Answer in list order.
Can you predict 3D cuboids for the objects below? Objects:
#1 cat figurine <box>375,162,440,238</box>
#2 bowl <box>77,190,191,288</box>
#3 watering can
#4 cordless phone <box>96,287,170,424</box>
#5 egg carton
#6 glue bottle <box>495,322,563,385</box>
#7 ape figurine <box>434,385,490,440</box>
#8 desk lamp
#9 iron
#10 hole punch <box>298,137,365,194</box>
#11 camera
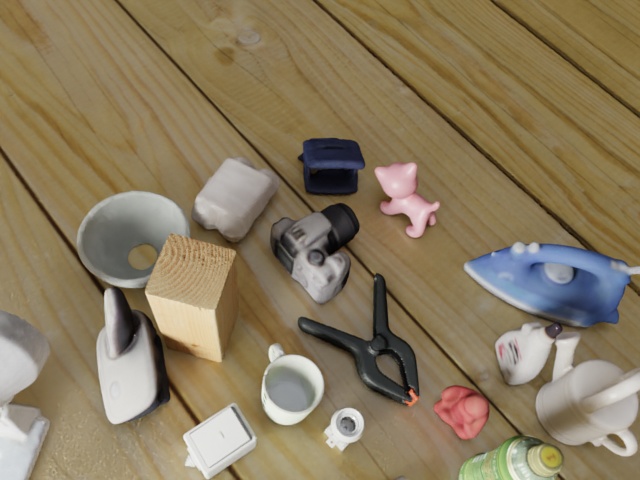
[{"bbox_3d":[0.152,-0.082,0.983,0.127,0.118,0.067,39,63,14],"label":"cat figurine"},{"bbox_3d":[-0.285,0.009,0.897,0.167,0.075,0.167,3,61,-6],"label":"bowl"},{"bbox_3d":[0.386,0.215,0.806,0.172,0.194,0.101,41,64,15],"label":"watering can"},{"bbox_3d":[-0.260,0.152,0.757,0.094,0.185,0.147,-15,64,-15],"label":"cordless phone"},{"bbox_3d":[-0.142,-0.071,0.964,0.107,0.069,0.150,26,61,7],"label":"egg carton"},{"bbox_3d":[0.310,0.155,0.841,0.037,0.173,0.078,-7,62,-11],"label":"glue bottle"},{"bbox_3d":[0.214,0.244,0.825,0.076,0.092,0.078,0,61,-7],"label":"ape figurine"},{"bbox_3d":[-0.404,0.209,0.689,0.118,0.213,0.203,10,60,-2],"label":"desk lamp"},{"bbox_3d":[0.378,0.048,0.928,0.258,0.141,0.119,14,60,0],"label":"iron"},{"bbox_3d":[0.019,-0.144,1.015,0.109,0.091,0.101,-1,61,-8],"label":"hole punch"},{"bbox_3d":[0.008,0.003,0.926,0.137,0.101,0.143,-34,70,-23],"label":"camera"}]
